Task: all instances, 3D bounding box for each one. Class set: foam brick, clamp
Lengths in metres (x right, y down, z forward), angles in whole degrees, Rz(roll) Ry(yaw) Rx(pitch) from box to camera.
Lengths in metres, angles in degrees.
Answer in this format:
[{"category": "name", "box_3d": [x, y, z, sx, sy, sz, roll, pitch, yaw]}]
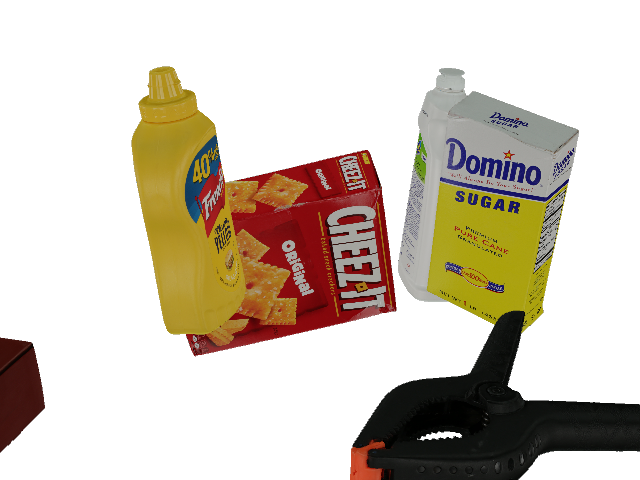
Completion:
[{"category": "foam brick", "box_3d": [-0.223, 0.103, 0.685, 0.053, 0.051, 0.078, 6, 29, 22]}, {"category": "clamp", "box_3d": [0.099, 0.098, 0.628, 0.209, 0.036, 0.165, -11, 25, -26]}]

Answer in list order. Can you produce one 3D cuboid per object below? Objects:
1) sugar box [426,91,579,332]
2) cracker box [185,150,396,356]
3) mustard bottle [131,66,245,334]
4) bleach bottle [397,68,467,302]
[{"category": "sugar box", "box_3d": [0.137, -0.019, 0.831, 0.093, 0.176, 0.048, 26, 45, 29]}, {"category": "cracker box", "box_3d": [-0.041, 0.017, 1.029, 0.213, 0.164, 0.072, -12, 42, -2]}, {"category": "mustard bottle", "box_3d": [-0.100, -0.034, 0.788, 0.058, 0.191, 0.096, -1, 25, 17]}, {"category": "bleach bottle", "box_3d": [0.135, -0.064, 1.191, 0.068, 0.251, 0.102, -1, 24, -12]}]
